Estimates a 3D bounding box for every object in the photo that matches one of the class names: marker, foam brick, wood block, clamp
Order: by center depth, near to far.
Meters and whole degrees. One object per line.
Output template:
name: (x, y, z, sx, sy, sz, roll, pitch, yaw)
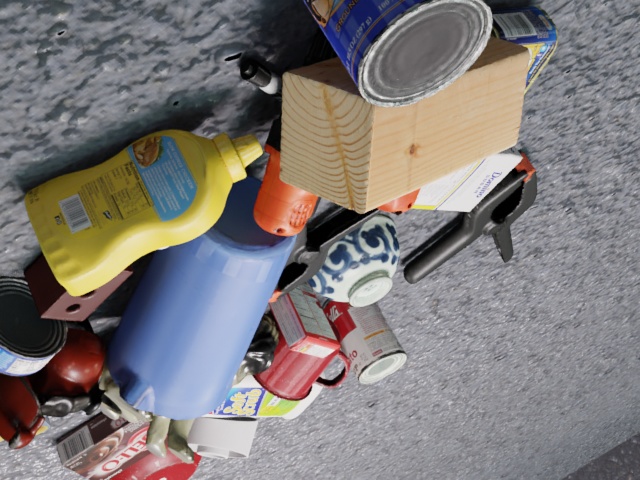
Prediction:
wood block: (0.072, -0.103, 0.855, 0.205, 0.090, 0.091, -24, 128, -43)
marker: (-0.030, -0.125, 0.900, 0.020, 0.020, 0.121, -38, 151, 17)
foam brick: (-0.215, 0.029, 0.950, 0.078, 0.051, 0.052, -42, 150, 24)
clamp: (-0.007, 0.001, 1.113, 0.120, 0.039, 0.172, 1, 142, -28)
clamp: (0.207, -0.024, 1.275, 0.164, 0.036, 0.210, -7, 145, -36)

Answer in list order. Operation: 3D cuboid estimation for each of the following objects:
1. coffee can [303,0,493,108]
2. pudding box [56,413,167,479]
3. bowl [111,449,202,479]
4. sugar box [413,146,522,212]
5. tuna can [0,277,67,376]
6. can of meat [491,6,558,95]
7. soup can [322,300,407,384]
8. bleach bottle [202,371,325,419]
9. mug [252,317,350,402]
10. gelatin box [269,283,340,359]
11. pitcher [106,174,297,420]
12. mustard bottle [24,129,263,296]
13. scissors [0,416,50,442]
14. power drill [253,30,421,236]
coffee can: (0.041, -0.178, 0.742, 0.102, 0.140, 0.103, -22, 152, -13)
pudding box: (-0.248, 0.244, 1.292, 0.113, 0.039, 0.090, -31, 145, 4)
bowl: (-0.214, 0.292, 1.398, 0.162, 0.055, 0.162, -22, 152, -13)
sugar box: (0.122, -0.075, 1.099, 0.175, 0.048, 0.093, -1, 141, -49)
tuna can: (-0.270, 0.077, 0.945, 0.085, 0.086, 0.034, 6, 139, -48)
can of meat: (0.156, -0.164, 0.968, 0.083, 0.057, 0.102, -12, 149, -34)
soup can: (0.054, 0.114, 1.295, 0.068, 0.102, 0.068, -22, 153, -13)
bleach bottle: (-0.116, 0.179, 1.293, 0.250, 0.068, 0.103, 2, 140, -42)
mug: (-0.018, 0.136, 1.263, 0.117, 0.093, 0.082, 31, 120, -10)
gelatin box: (-0.023, 0.084, 1.186, 0.030, 0.089, 0.073, -36, 152, 17)
pitcher: (-0.106, 0.046, 1.021, 0.144, 0.149, 0.243, 6, 136, -25)
mustard bottle: (-0.135, -0.037, 0.865, 0.191, 0.096, 0.058, -27, 153, -5)
scissors: (-0.290, 0.184, 1.144, 0.202, 0.016, 0.096, -26, 163, 22)
power drill: (0.031, -0.092, 0.937, 0.187, 0.057, 0.184, 0, 117, -50)
